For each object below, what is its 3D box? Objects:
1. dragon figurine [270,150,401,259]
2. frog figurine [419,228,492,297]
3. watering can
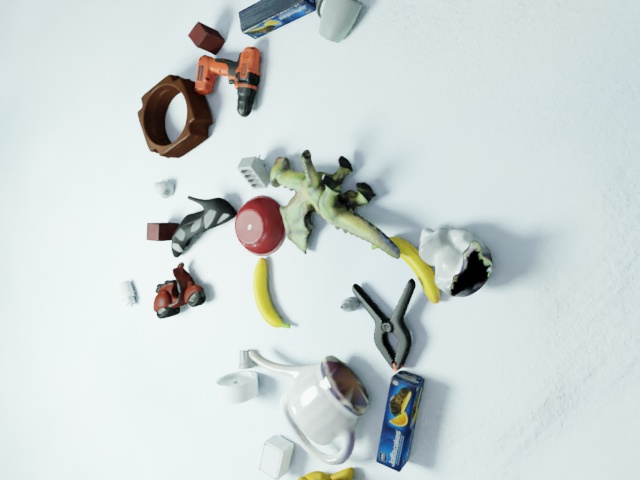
[{"bbox_3d":[0.004,-0.062,1.237,0.415,0.123,0.238,57,133,19],"label":"dragon figurine"},{"bbox_3d":[0.275,0.040,1.077,0.161,0.123,0.136,-143,58,-62],"label":"frog figurine"},{"bbox_3d":[-0.024,0.357,1.227,0.221,0.104,0.352,-46,69,21],"label":"watering can"}]
